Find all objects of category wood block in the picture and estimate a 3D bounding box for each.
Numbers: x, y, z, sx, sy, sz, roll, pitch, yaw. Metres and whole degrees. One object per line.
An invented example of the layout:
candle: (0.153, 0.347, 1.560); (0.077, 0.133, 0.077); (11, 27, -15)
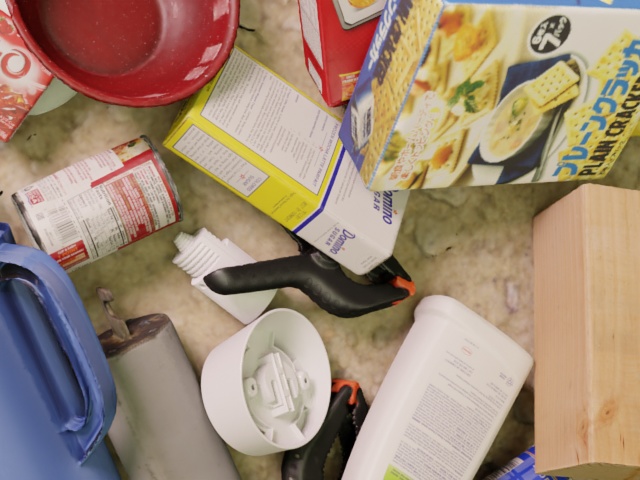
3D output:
wood block: (0.221, 0.072, 0.808); (0.090, 0.091, 0.206); (8, 71, -14)

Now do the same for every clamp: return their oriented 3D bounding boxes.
clamp: (-0.005, 0.001, 0.801); (0.171, 0.039, 0.120); (17, 66, -29)
clamp: (0.012, 0.216, 0.833); (0.164, 0.036, 0.210); (22, 76, -39)

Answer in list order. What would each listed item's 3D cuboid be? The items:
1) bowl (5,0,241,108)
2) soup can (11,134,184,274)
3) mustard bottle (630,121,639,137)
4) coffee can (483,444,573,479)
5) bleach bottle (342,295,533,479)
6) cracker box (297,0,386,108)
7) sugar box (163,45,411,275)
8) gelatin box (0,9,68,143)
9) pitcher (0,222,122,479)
bowl: (-0.137, -0.160, 0.712); (0.161, 0.055, 0.162); (5, 78, -28)
soup can: (-0.156, -0.023, 0.749); (0.102, 0.069, 0.068); (-27, 104, -16)
mustard bottle: (0.264, -0.179, 0.834); (0.096, 0.058, 0.191); (-2, 99, 3)
coffee can: (0.144, 0.244, 0.851); (0.140, 0.103, 0.103); (-32, 105, -7)
bleach bottle: (0.061, 0.172, 0.803); (0.102, 0.068, 0.250); (36, 73, -10)
cracker box: (0.063, -0.212, 0.728); (0.164, 0.072, 0.214); (-17, 134, -10)
sugar box: (-0.018, -0.058, 0.773); (0.176, 0.048, 0.093); (36, 47, -17)
gelatin box: (-0.228, -0.121, 0.720); (0.089, 0.030, 0.073); (36, 89, -17)
pitcher: (-0.215, 0.117, 0.730); (0.144, 0.149, 0.243); (-29, 108, -19)
